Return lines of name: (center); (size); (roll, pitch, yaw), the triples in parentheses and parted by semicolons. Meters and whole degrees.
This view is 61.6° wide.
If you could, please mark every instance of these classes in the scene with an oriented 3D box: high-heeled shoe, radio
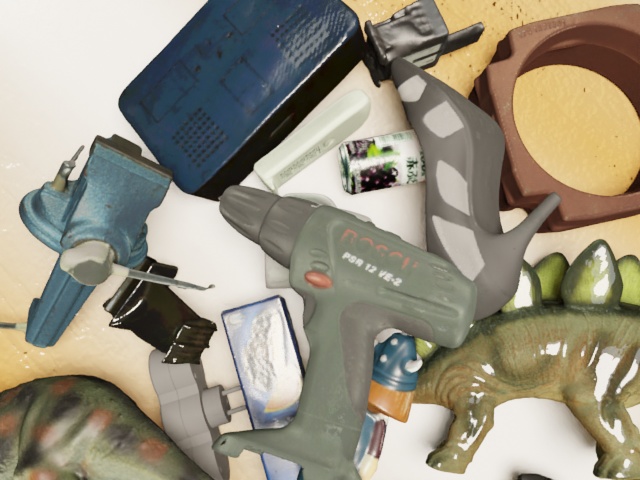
high-heeled shoe: (0.104, -0.050, 0.492); (0.145, 0.086, 0.249); (-51, 52, 26)
radio: (-0.077, -0.160, 0.530); (0.229, 0.073, 0.131); (-44, 82, 6)

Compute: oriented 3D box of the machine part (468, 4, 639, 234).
machine part: (0.264, -0.116, 0.538); (0.202, 0.087, 0.201); (-13, 81, 0)

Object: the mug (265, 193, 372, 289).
mug: (-0.001, -0.002, 0.531); (0.107, 0.080, 0.110); (2, 44, -4)

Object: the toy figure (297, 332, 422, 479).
toy figure: (0.038, 0.149, 0.453); (0.064, 0.057, 0.154); (31, 80, 23)

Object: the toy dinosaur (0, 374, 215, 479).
toy dinosaur: (-0.240, 0.182, 0.460); (0.405, 0.131, 0.192); (-10, 79, 1)

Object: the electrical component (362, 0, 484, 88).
electrical component: (0.106, -0.211, 0.559); (0.119, 0.075, 0.048); (-24, 82, 1)

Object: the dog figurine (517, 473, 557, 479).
dog figurine: (0.125, 0.253, 0.473); (0.190, 0.121, 0.172); (-44, 102, -13)

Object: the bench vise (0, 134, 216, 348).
bench vise: (-0.213, 0.013, 0.483); (0.240, 0.128, 0.224); (-54, 40, 17)

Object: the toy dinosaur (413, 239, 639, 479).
toy dinosaur: (0.235, 0.102, 0.477); (0.472, 0.105, 0.198); (-5, 79, 9)

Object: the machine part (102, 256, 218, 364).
machine part: (-0.153, 0.067, 0.509); (0.139, 0.039, 0.084); (31, 74, 40)

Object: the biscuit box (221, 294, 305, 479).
biscuit box: (-0.035, 0.156, 0.507); (0.063, 0.059, 0.202); (-17, 82, -4)

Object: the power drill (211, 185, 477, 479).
power drill: (-0.009, 0.072, 0.421); (0.232, 0.086, 0.207); (16, 68, 14)
